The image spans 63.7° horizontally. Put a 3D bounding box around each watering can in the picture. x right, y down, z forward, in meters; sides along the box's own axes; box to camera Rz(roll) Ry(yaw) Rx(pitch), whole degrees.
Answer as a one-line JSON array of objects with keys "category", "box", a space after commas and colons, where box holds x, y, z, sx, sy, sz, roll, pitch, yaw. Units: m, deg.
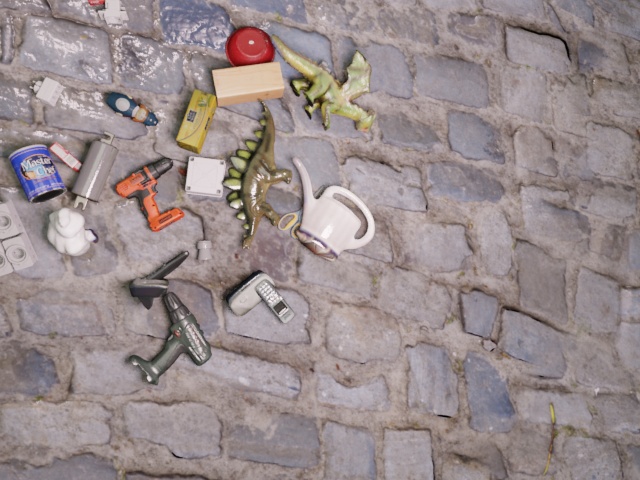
[{"category": "watering can", "box": [0.005, -0.080, 1.582, 0.346, 0.226, 0.103, 37, -12, -7]}]

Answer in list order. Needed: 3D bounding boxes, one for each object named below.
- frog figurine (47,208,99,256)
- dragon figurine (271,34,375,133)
[{"category": "frog figurine", "box": [-0.701, -0.022, 1.428, 0.123, 0.137, 0.159, -26, 0, -10]}, {"category": "dragon figurine", "box": [0.043, -0.499, 1.605, 0.243, 0.404, 0.123, -32, 21, -6]}]
